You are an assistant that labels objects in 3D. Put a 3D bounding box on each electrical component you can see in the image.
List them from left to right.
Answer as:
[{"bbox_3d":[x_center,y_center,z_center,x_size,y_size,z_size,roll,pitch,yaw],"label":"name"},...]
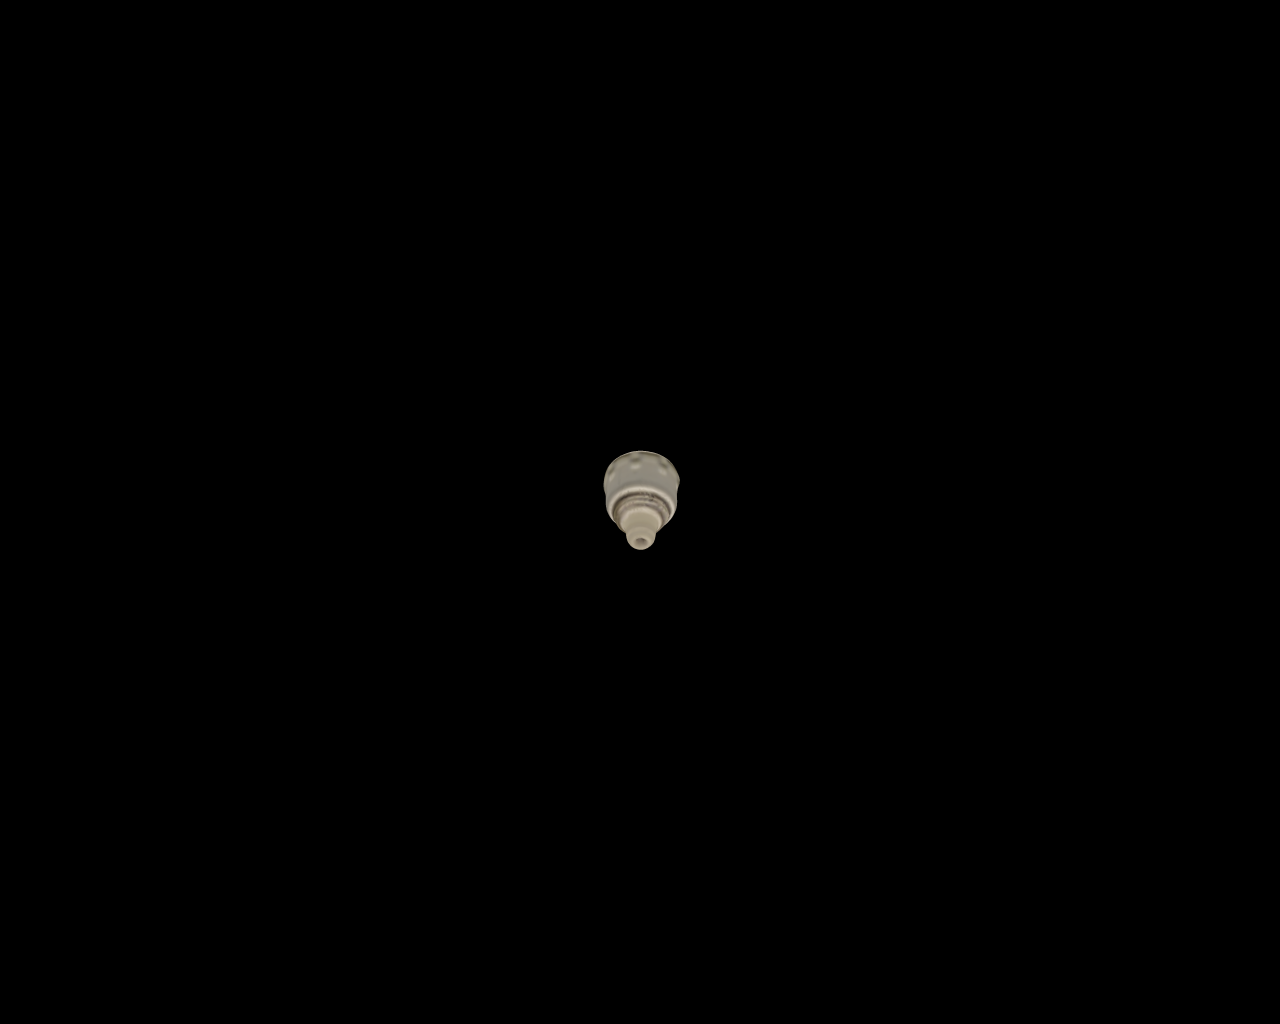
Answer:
[{"bbox_3d":[0.001,-0.003,0.650,0.048,0.048,0.062,0,45,0],"label":"electrical component"}]
